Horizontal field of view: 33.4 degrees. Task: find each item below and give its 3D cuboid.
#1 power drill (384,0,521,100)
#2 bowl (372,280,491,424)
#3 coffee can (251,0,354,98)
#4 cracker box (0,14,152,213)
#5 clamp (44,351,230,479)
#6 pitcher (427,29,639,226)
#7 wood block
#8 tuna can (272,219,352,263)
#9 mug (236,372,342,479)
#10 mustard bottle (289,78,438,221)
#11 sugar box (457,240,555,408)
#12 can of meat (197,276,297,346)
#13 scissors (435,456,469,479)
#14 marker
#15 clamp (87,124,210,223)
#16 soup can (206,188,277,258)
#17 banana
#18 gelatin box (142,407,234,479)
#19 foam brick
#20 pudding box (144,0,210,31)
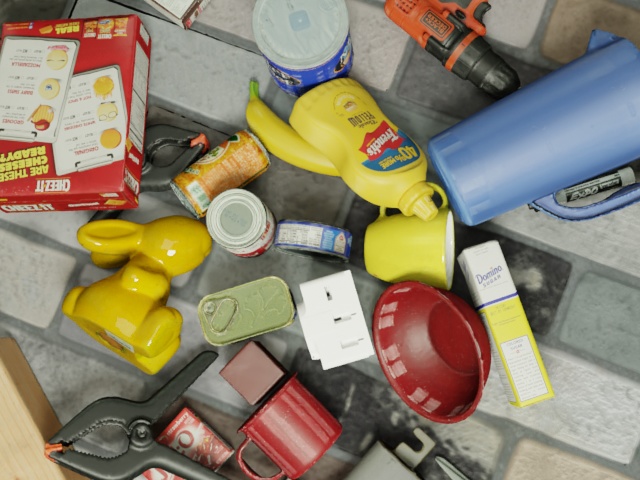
[{"bbox_3d":[0.194,-0.274,1.208,0.184,0.057,0.187,40,88,7],"label":"power drill"},{"bbox_3d":[0.130,0.113,1.147,0.055,0.162,0.162,-20,81,-37],"label":"bowl"},{"bbox_3d":[-0.016,-0.221,1.176,0.103,0.140,0.103,0,84,4],"label":"coffee can"},{"bbox_3d":[-0.280,-0.141,1.199,0.164,0.072,0.213,-2,73,10],"label":"cracker box"},{"bbox_3d":[-0.186,0.219,1.144,0.209,0.036,0.164,-13,71,-20],"label":"clamp"},{"bbox_3d":[0.250,-0.102,1.155,0.243,0.145,0.149,-26,44,5],"label":"pitcher"},{"bbox_3d":[-0.342,0.218,1.180,0.090,0.091,0.206,-31,82,0],"label":"wood block"},{"bbox_3d":[-0.008,0.001,1.180,0.086,0.086,0.034,9,83,5],"label":"tuna can"},{"bbox_3d":[-0.038,0.212,1.156,0.081,0.093,0.117,45,71,2],"label":"mug"},{"bbox_3d":[0.059,-0.092,1.157,0.096,0.058,0.192,-25,64,-37],"label":"mustard bottle"},{"bbox_3d":[0.199,0.090,1.152,0.048,0.093,0.176,-17,84,1],"label":"sugar box"},{"bbox_3d":[-0.077,0.080,1.178,0.102,0.084,0.057,-17,83,2],"label":"can of meat"},{"bbox_3d":[0.220,0.300,1.168,0.096,0.016,0.202,-32,83,-1],"label":"scissors"},{"bbox_3d":[0.292,-0.056,1.198,0.121,0.020,0.020,-17,83,2],"label":"marker"},{"bbox_3d":[-0.209,-0.076,1.226,0.171,0.039,0.120,-11,84,7],"label":"clamp"},{"bbox_3d":[-0.085,-0.018,1.179,0.068,0.102,0.068,0,84,4],"label":"soup can"},{"bbox_3d":[-0.010,-0.113,1.217,0.198,0.037,0.069,28,86,6],"label":"banana"},{"bbox_3d":[-0.152,0.244,1.193,0.073,0.030,0.089,42,88,7],"label":"gelatin box"},{"bbox_3d":[-0.071,0.146,1.174,0.051,0.078,0.053,-45,83,-3],"label":"foam brick"},{"bbox_3d":[-0.175,-0.315,1.250,0.113,0.039,0.090,37,89,9],"label":"pudding box"}]
